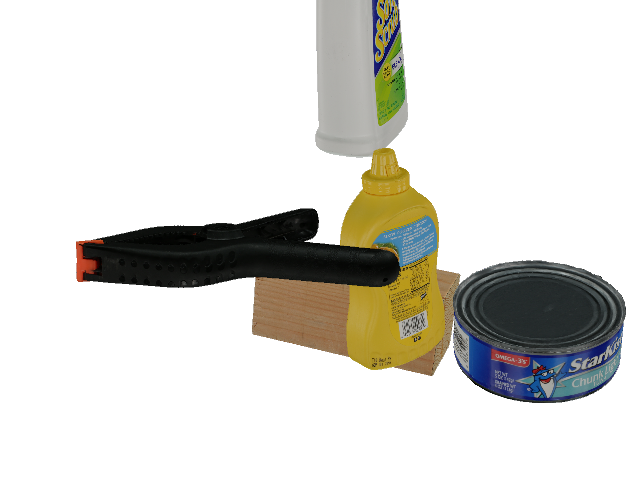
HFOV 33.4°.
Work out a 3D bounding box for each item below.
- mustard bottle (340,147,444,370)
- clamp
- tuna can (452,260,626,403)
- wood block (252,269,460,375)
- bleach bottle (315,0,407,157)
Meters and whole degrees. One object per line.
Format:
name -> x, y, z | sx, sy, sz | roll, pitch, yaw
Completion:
mustard bottle -> 0.062, 0.012, 0.937 | 0.096, 0.192, 0.058 | -20, 27, -30
clamp -> -0.060, 0.010, 0.738 | 0.209, 0.036, 0.165 | -5, 14, -27
tuna can -> 0.110, 0.046, 0.545 | 0.086, 0.034, 0.086 | -3, 28, 1
wood block -> 0.038, 0.070, 1.170 | 0.206, 0.091, 0.090 | 12, 22, 16
bleach bottle -> 0.030, -0.205, 0.922 | 0.068, 0.251, 0.102 | 10, 34, 25
